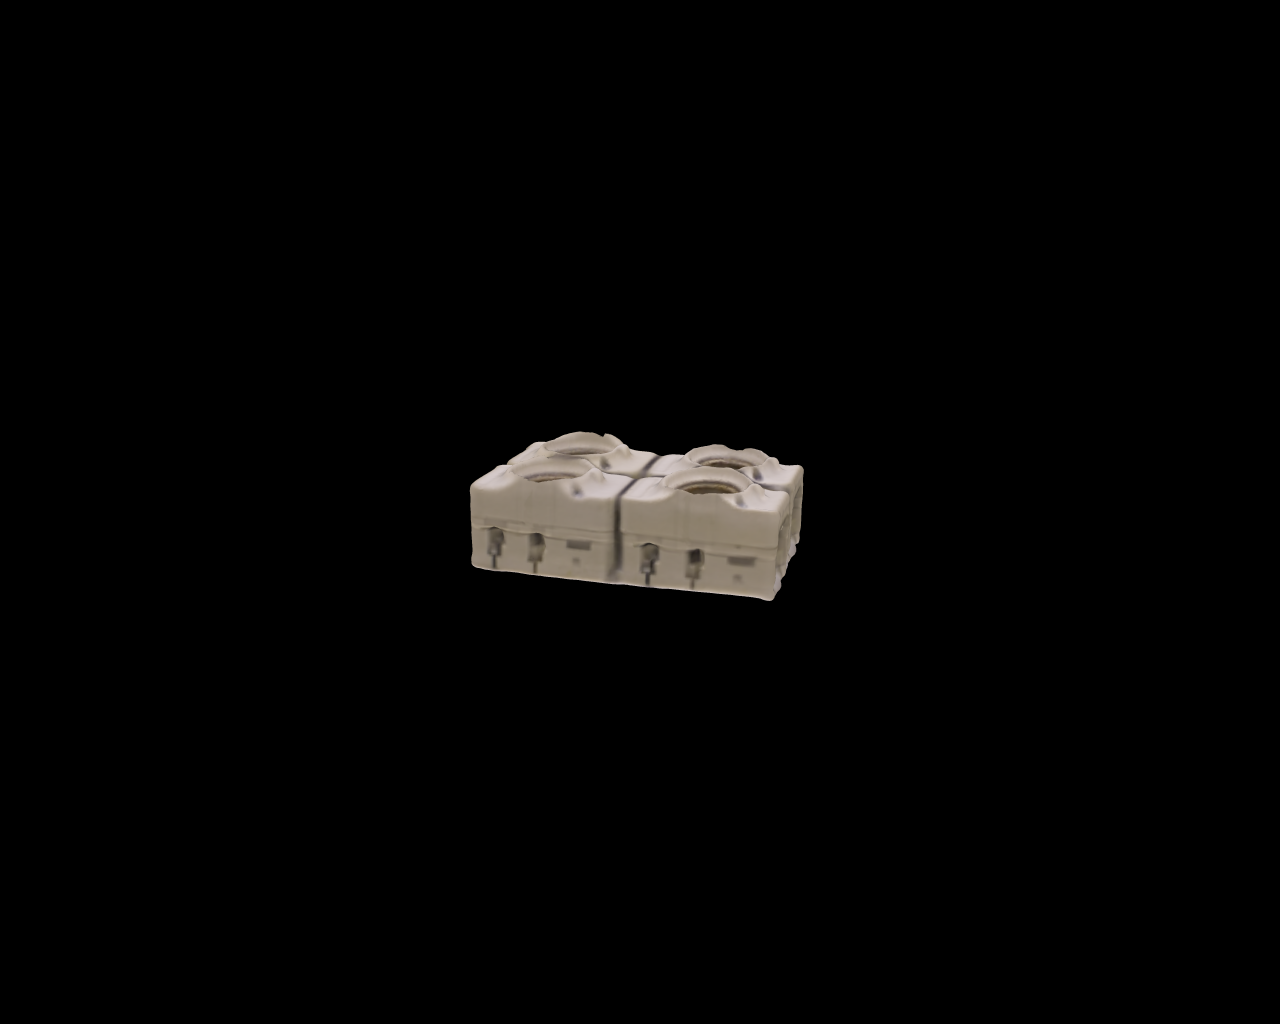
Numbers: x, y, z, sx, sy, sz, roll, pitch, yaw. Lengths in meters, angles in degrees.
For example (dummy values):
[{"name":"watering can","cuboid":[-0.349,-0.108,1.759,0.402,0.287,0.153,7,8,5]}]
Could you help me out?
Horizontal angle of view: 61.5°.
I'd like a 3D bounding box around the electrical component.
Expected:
[{"name":"electrical component","cuboid":[0.001,-0.003,0.650,0.186,0.060,0.105,6,20,16]}]
